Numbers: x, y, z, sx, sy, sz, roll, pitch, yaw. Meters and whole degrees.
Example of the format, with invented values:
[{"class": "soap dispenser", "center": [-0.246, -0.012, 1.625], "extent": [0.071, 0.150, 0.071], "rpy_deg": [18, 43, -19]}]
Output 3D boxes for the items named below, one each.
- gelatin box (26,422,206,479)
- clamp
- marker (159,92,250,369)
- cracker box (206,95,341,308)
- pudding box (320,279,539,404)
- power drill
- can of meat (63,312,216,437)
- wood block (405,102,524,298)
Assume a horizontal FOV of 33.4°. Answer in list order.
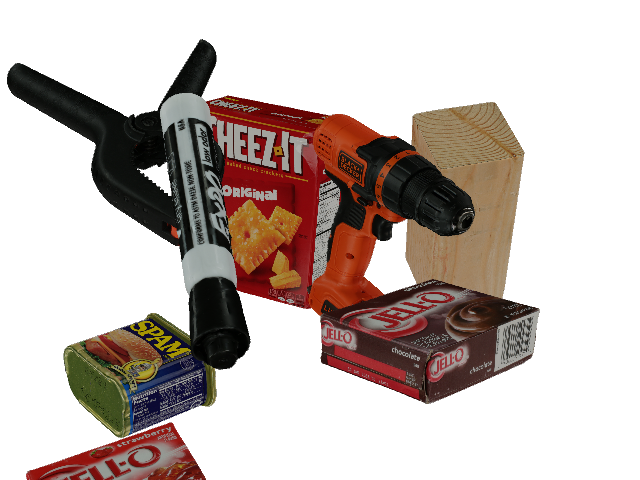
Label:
[{"class": "gelatin box", "center": [-0.110, 0.142, 0.587], "extent": [0.089, 0.030, 0.073], "rpy_deg": [-16, 28, -20]}, {"class": "clamp", "center": [-0.120, -0.079, 0.786], "extent": [0.164, 0.036, 0.210], "rpy_deg": [-18, 52, -25]}, {"class": "marker", "center": [-0.041, -0.006, 0.366], "extent": [0.020, 0.121, 0.020], "rpy_deg": [-8, -43, -7]}, {"class": "cracker box", "center": [-0.063, -0.044, 1.218], "extent": [0.164, 0.214, 0.072], "rpy_deg": [14, 22, 26]}, {"class": "pudding box", "center": [0.069, 0.060, 0.675], "extent": [0.113, 0.039, 0.090], "rpy_deg": [-12, 20, -43]}, {"class": "power drill", "center": [0.054, 0.003, 0.921], "extent": [0.057, 0.188, 0.185], "rpy_deg": [-12, 35, -33]}, {"class": "can of meat", "center": [-0.148, 0.108, 0.865], "extent": [0.083, 0.057, 0.102], "rpy_deg": [-18, 30, -36]}, {"class": "wood block", "center": [0.147, -0.032, 1.122], "extent": [0.090, 0.206, 0.091], "rpy_deg": [-10, 45, -9]}]
